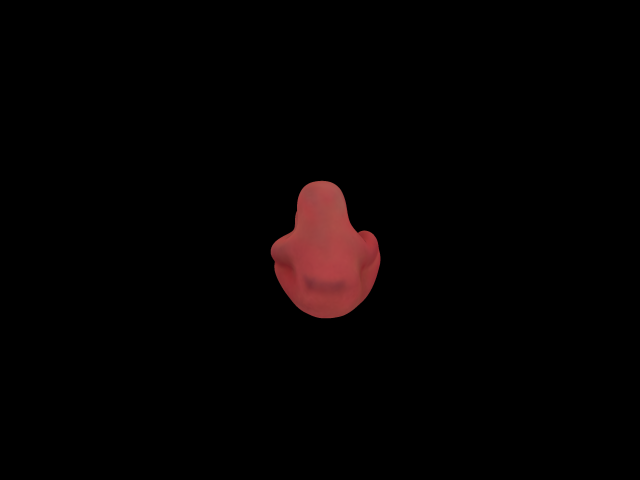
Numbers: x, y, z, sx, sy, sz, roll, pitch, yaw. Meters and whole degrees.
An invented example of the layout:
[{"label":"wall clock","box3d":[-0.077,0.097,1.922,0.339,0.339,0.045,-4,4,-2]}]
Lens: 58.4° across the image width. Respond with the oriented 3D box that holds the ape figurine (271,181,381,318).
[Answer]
[{"label":"ape figurine","box3d":[0.004,0.001,0.400,0.077,0.092,0.076,4,30,7]}]
